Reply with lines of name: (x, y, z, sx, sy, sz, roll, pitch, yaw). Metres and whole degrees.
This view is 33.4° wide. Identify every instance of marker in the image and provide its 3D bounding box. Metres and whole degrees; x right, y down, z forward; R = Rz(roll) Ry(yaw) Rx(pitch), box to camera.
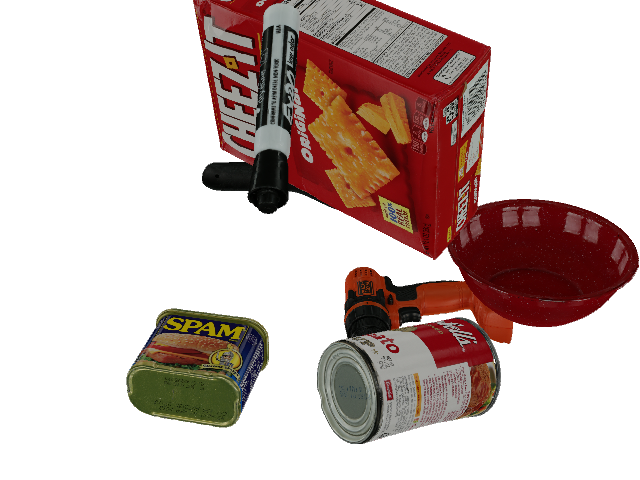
marker: (-0.022, -0.065, 0.515, 0.020, 0.121, 0.020, 2, -33, 1)

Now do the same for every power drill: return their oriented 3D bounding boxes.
power drill: (0.120, 0.083, 1.213, 0.187, 0.057, 0.184, -1, 27, -1)

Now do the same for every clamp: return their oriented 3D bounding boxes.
clamp: (-0.013, -0.063, 1.022, 0.210, 0.036, 0.164, 19, 28, -1)

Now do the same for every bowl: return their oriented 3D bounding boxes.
bowl: (0.187, 0.026, 0.921, 0.162, 0.055, 0.162, 1, 33, -1)

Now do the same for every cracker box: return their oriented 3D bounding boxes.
cracker box: (0.014, -0.099, 0.788, 0.214, 0.164, 0.072, 28, 57, 24)

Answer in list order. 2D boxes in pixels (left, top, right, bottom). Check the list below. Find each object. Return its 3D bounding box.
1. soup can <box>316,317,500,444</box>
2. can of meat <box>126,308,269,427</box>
soup can: (0.057, 0.091, 0.695, 0.102, 0.068, 0.069, -7, 4, -34)
can of meat: (-0.103, 0.106, 0.895, 0.102, 0.057, 0.083, 7, 30, 11)
